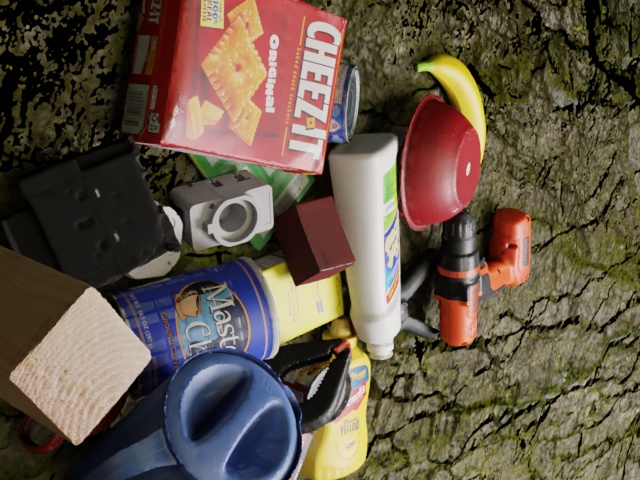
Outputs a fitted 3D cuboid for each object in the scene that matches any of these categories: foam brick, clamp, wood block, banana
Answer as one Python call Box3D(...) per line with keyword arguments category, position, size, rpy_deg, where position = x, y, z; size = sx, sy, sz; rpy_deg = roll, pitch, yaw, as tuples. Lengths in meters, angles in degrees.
Box3D(category="foam brick", position=(-0.007, 0.001, 1.124), size=(0.052, 0.051, 0.078), rpy_deg=(-13, 79, -37))
Box3D(category="clamp", position=(-0.045, 0.180, 1.078), size=(0.210, 0.165, 0.036), rpy_deg=(-32, 160, -8))
Box3D(category="clamp", position=(0.094, 0.092, 1.317), size=(0.171, 0.039, 0.120), rpy_deg=(-26, 114, -35))
Box3D(category="wood block", position=(-0.242, 0.069, 0.841), size=(0.090, 0.206, 0.090), rpy_deg=(-51, 133, -22))
Box3D(category="banana", position=(0.170, -0.161, 1.319), size=(0.069, 0.037, 0.197), rpy_deg=(-36, 127, -7))

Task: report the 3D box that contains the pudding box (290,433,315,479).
Box3D(category="pudding box", position=(-0.066, 0.227, 1.140), size=(0.039, 0.114, 0.090), rpy_deg=(24, 85, -41))

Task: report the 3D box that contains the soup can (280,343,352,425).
Box3D(category="soup can", position=(-0.025, 0.154, 1.166), size=(0.068, 0.102, 0.068), rpy_deg=(-16, 114, -42))

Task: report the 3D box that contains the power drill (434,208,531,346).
Box3D(category="power drill", position=(0.208, 0.022, 1.372), size=(0.187, 0.057, 0.184), rpy_deg=(-30, 127, -48))

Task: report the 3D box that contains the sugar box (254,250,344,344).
Box3D(category="sugar box", position=(-0.052, 0.065, 1.152), size=(0.175, 0.048, 0.093), rpy_deg=(-24, 117, -41))

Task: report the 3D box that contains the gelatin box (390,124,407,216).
Box3D(category="gelatin box", position=(0.097, -0.081, 1.270), size=(0.073, 0.030, 0.089), rpy_deg=(35, 77, -47))

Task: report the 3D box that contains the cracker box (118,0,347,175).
Box3D(category="cracker box", position=(-0.076, -0.157, 1.018), size=(0.213, 0.072, 0.164), rpy_deg=(7, 94, -46))

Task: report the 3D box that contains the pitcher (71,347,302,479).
Box3D(category="pitcher", position=(-0.140, 0.201, 0.958), size=(0.149, 0.243, 0.145), rpy_deg=(32, 48, -19))

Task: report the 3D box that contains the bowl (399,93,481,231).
Box3D(category="bowl", position=(0.146, -0.087, 1.235), size=(0.161, 0.055, 0.162), rpy_deg=(-33, 127, -58))

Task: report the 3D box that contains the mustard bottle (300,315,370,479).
Box3D(category="mustard bottle", position=(0.019, 0.181, 1.252), size=(0.096, 0.058, 0.192), rpy_deg=(-12, 110, -45))

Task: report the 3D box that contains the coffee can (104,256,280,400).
Box3D(category="coffee can", position=(-0.122, 0.082, 1.008), size=(0.140, 0.103, 0.103), rpy_deg=(-15, 114, -23))

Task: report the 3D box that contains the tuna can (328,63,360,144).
Box3D(category="tuna can", position=(0.019, -0.146, 1.137), size=(0.086, 0.034, 0.086), rpy_deg=(7, 90, -80))

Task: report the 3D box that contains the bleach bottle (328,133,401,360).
Box3D(category="bleach bottle", position=(0.060, 0.012, 1.206), size=(0.102, 0.068, 0.251), rpy_deg=(-48, 135, -63))

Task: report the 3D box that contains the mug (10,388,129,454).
Box3D(category="mug", position=(-0.233, 0.138, 0.963), size=(0.093, 0.082, 0.117), rpy_deg=(41, 72, -44))
